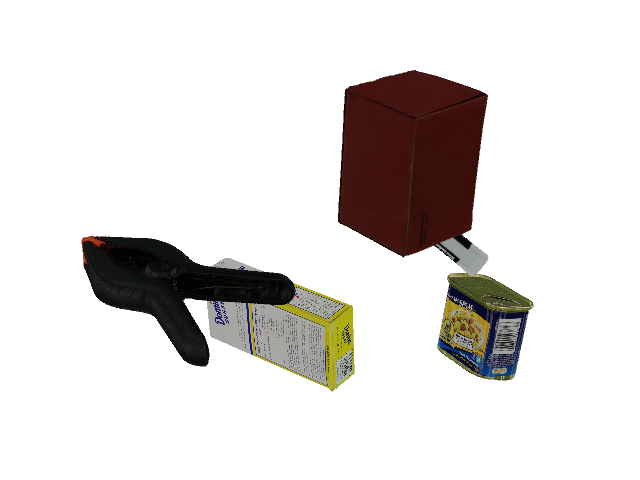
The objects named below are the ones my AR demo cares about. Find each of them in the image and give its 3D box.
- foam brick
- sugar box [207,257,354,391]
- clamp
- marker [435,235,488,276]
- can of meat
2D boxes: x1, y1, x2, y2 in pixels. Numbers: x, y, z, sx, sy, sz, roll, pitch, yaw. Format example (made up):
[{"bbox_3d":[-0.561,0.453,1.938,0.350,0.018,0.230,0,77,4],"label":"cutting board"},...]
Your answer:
[{"bbox_3d":[0.045,-0.041,0.543,0.052,0.078,0.051,-20,36,-36],"label":"foam brick"},{"bbox_3d":[-0.046,0.088,1.159,0.176,0.093,0.048,22,38,34],"label":"sugar box"},{"bbox_3d":[-0.107,0.032,0.816,0.172,0.039,0.120,29,32,32],"label":"clamp"},{"bbox_3d":[0.065,-0.020,0.742,0.121,0.020,0.020,40,-2,-2],"label":"marker"},{"bbox_3d":[0.171,0.091,1.127,0.057,0.084,0.102,0,18,-28],"label":"can of meat"}]
